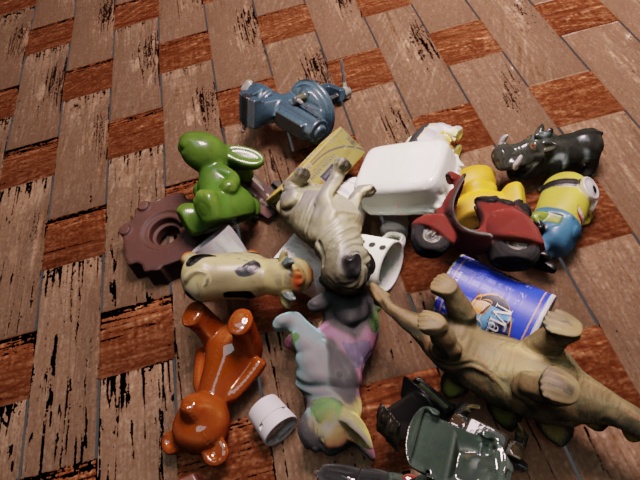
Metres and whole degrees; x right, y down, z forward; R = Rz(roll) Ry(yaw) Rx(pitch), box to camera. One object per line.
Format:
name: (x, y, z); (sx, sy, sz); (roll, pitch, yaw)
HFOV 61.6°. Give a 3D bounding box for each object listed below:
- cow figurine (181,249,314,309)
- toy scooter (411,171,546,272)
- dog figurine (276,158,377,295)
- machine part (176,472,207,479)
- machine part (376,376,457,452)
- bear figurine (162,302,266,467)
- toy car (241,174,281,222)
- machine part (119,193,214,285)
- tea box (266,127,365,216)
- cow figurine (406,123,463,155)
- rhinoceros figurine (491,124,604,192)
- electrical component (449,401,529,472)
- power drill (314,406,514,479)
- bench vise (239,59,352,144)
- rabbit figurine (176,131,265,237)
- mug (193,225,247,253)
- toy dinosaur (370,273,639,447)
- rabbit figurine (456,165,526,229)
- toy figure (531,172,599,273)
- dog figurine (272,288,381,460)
cow figurine: (-0.105, 0.052, 0.792); (0.195, 0.127, 0.085); (-1, 96, -14)
toy scooter: (0.223, -0.032, 0.757); (0.184, 0.075, 0.135); (9, 65, 5)
dog figurine: (-0.003, -0.004, 0.796); (0.172, 0.121, 0.190); (-21, 50, 42)
machine part: (-0.165, 0.410, 0.648); (0.201, 0.087, 0.202); (-29, 54, -9)
machine part: (0.122, 0.224, 0.709); (0.084, 0.039, 0.139); (41, 29, 27)
bear figurine: (-0.160, 0.205, 0.765); (0.120, 0.131, 0.196); (7, 52, 26)
toy car: (-0.146, -0.111, 1.024); (0.089, 0.053, 0.202); (-37, 56, -18)
machine part: (-0.274, -0.006, 0.975); (0.179, 0.056, 0.179); (-5, 56, 7)
tea box: (-0.008, -0.113, 0.959); (0.068, 0.098, 0.169); (44, 70, -10)
cow figurine: (0.179, -0.148, 0.973); (0.098, 0.068, 0.167); (28, 62, 33)
rhinoceros figurine: (0.383, -0.141, 0.902); (0.190, 0.112, 0.073); (-9, 56, -5)
electrical component: (0.217, 0.248, 0.684); (0.102, 0.078, 0.045); (18, 62, 30)
power drill: (0.110, 0.279, 0.611); (0.232, 0.207, 0.086); (20, 39, 11)
bench vise: (-0.039, -0.274, 1.081); (0.224, 0.128, 0.240); (26, 44, 36)
rabbit figurine: (-0.171, -0.111, 0.911); (0.159, 0.121, 0.170); (-19, 87, -29)
mug: (-0.156, 0.041, 0.897); (0.081, 0.109, 0.107); (-41, 101, -24)
toy dinosaur: (0.260, 0.169, 0.657); (0.472, 0.198, 0.105); (26, 64, 26)
rabbit figurine: (0.251, -0.058, 0.888); (0.162, 0.121, 0.173); (-7, 40, 18)
toy figure: (0.374, -0.035, 0.849); (0.089, 0.082, 0.180); (29, 68, 25)
dog figurine: (0.037, 0.188, 0.751); (0.191, 0.108, 0.219); (-27, 59, -11)
